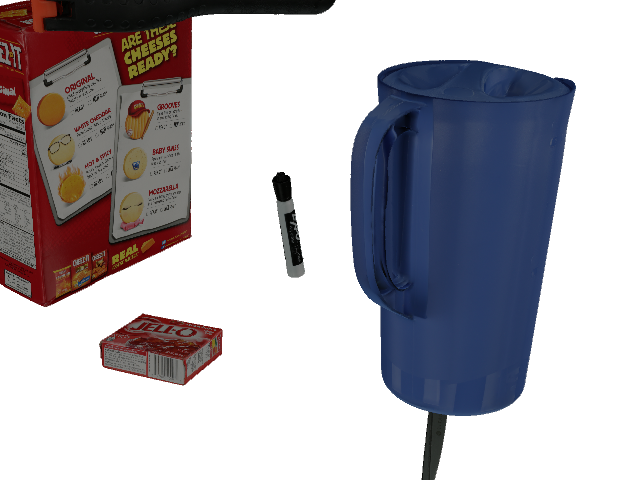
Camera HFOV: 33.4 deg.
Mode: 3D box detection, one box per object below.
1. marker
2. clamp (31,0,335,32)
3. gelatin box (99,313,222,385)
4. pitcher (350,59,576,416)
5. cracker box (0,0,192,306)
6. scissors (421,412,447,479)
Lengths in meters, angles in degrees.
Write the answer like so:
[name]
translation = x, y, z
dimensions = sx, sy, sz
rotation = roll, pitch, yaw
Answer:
[marker]
translation = -0.033, -0.016, 1.105
dimensions = 0.020, 0.121, 0.020
rotation = -6, 32, 3
[clamp]
translation = -0.089, -0.151, 0.627
dimensions = 0.171, 0.039, 0.120
rotation = -9, 23, -24
[gelatin box]
translation = -0.145, 0.098, 0.977
dimensions = 0.089, 0.030, 0.073
rotation = 9, 20, 21
[pitcher]
translation = 0.094, 0.000, 0.756
dimensions = 0.149, 0.243, 0.145
rotation = 2, 20, 1
[cracker box]
translation = -0.176, -0.079, 0.818
dimensions = 0.072, 0.214, 0.163
rotation = 20, 31, 31
[scissors]
translation = 0.087, 0.109, 0.905
dimensions = 0.096, 0.201, 0.016
rotation = 26, -38, 10
